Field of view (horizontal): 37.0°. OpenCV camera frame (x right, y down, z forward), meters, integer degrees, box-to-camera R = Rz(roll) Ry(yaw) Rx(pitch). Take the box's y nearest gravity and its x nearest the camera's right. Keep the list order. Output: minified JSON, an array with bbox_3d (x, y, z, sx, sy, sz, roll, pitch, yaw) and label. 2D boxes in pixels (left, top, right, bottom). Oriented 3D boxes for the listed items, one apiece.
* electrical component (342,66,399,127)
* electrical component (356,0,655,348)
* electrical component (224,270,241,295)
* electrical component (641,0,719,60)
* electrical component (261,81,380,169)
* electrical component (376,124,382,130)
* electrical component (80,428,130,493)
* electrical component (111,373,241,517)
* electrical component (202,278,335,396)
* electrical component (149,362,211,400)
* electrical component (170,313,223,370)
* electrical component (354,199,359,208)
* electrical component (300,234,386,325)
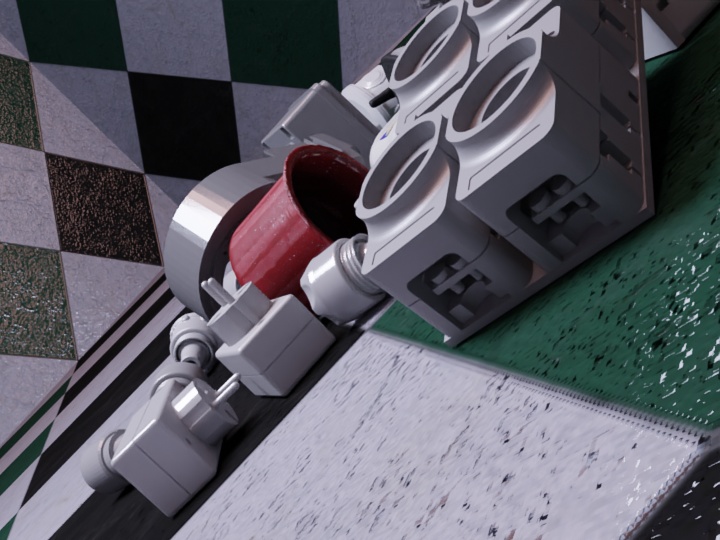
[{"bbox_3d":[0.023,-0.167,1.111,0.051,0.080,0.080,-42,9,-14],"label":"electrical component"},{"bbox_3d":[0.063,-0.072,0.471,0.105,0.060,0.186,-38,25,36],"label":"electrical component"},{"bbox_3d":[-0.095,0.012,0.960,0.079,0.043,0.077,-51,11,-32],"label":"electrical component"},{"bbox_3d":[0.132,-0.164,0.602,0.061,0.089,0.150,-46,10,-8],"label":"electrical component"},{"bbox_3d":[-0.022,-0.100,0.927,0.056,0.109,0.109,-50,10,-11],"label":"electrical component"},{"bbox_3d":[0.003,-0.109,1.053,0.055,0.048,0.066,-39,9,-11],"label":"electrical component"},{"bbox_3d":[-0.170,0.133,0.774,0.078,0.040,0.040,-35,14,44],"label":"electrical component"},{"bbox_3d":[-0.098,0.090,0.632,0.076,0.047,0.083,-44,10,5],"label":"electrical component"},{"bbox_3d":[-0.065,0.033,0.643,0.047,0.076,0.066,-48,10,-18],"label":"electrical component"},{"bbox_3d":[-0.129,0.092,0.767,0.043,0.043,0.062,-44,11,7],"label":"electrical component"},{"bbox_3d":[-0.142,0.068,0.924,0.048,0.048,0.062,-43,17,13],"label":"electrical component"},{"bbox_3d":[0.025,-0.015,0.512,0.048,0.062,0.048,-44,10,9],"label":"electrical component"},{"bbox_3d":[0.000,0.000,0.612,0.062,0.043,0.043,-37,12,30],"label":"electrical component"}]
